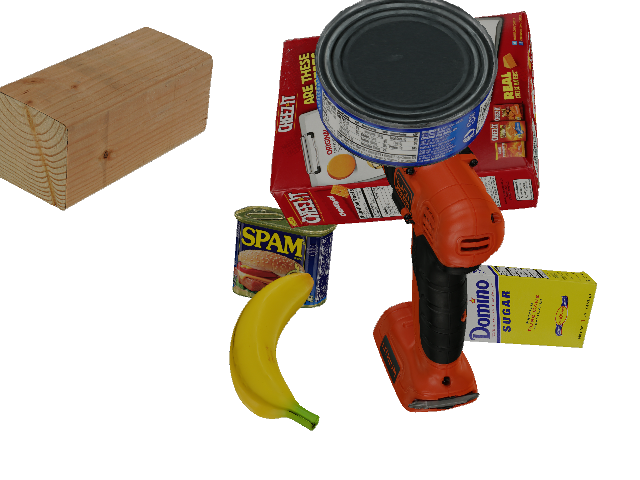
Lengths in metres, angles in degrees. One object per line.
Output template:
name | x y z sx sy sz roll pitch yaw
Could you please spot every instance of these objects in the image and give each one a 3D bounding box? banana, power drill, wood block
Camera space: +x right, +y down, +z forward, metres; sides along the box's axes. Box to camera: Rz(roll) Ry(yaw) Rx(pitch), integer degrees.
banana | -0.039 0.084 0.867 0.069 0.037 0.198 17 32 -12
power drill | 0.069 0.009 0.737 0.057 0.188 0.184 -8 34 -9
wood block | -0.202 -0.122 1.016 0.090 0.091 0.205 26 38 21

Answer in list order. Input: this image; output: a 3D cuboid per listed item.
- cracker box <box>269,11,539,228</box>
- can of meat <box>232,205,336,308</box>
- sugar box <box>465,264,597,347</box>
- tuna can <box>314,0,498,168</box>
cracker box | 0.073 -0.100 0.903 0.214 0.164 0.072 -5 -32 15
can of meat | -0.039 0.017 1.079 0.102 0.084 0.057 12 17 22
sugar box | 0.250 0.082 1.339 0.176 0.093 0.048 3 19 -13
tuna can | 0.040 -0.077 0.511 0.086 0.086 0.034 0 -35 1
